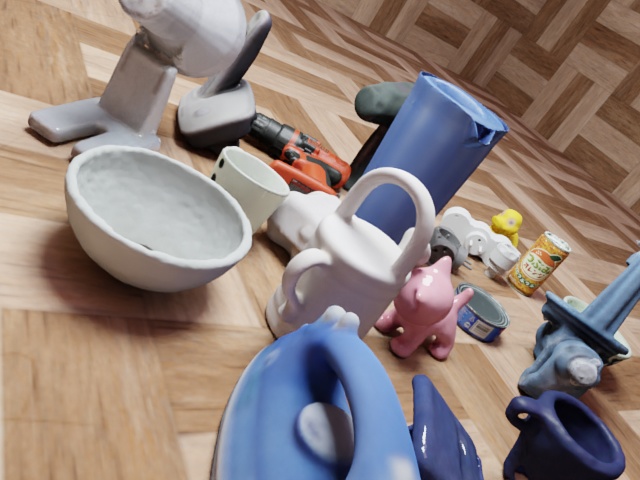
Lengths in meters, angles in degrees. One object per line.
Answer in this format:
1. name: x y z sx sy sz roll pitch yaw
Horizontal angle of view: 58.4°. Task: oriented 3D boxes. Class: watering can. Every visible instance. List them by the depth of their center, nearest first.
1. watering can: 0.039 0.017 0.546 0.101 0.194 0.173 38 27 10

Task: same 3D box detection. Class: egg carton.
1. egg carton: 0.006 0.002 0.674 0.150 0.069 0.107 46 29 24

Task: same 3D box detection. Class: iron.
1. iron: 0.005 0.126 0.384 0.119 0.141 0.258 20 29 -25

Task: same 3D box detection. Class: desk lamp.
1. desk lamp: -0.187 -0.201 0.639 0.118 0.213 0.203 34 26 1

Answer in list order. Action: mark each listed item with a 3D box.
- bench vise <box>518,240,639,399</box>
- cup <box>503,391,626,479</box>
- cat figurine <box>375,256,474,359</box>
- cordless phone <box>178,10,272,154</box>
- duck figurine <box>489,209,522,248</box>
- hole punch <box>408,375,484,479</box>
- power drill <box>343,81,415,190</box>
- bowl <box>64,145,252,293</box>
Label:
1. bench vise: 0.351 0.111 0.708 0.121 0.219 0.207 30 26 -7
2. cup: 0.208 0.200 0.539 0.118 0.095 0.091 29 27 -9
3. cat figurine: 0.123 0.071 0.635 0.128 0.117 0.067 8 36 -41
4. cordless phone: -0.118 -0.216 0.774 0.094 0.185 0.147 18 30 -28
5. duck figurine: 0.341 -0.017 1.064 0.105 0.086 0.077 10 35 -39
6. hole punch: 0.092 0.177 0.453 0.101 0.091 0.108 30 26 -6
7. power drill: 0.125 -0.166 0.934 0.230 0.208 0.075 4 39 -45
8. bowl: -0.149 -0.008 0.511 0.168 0.074 0.167 26 27 -14
